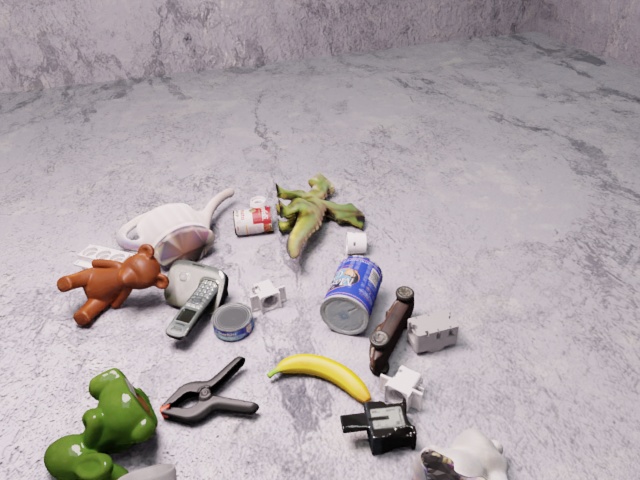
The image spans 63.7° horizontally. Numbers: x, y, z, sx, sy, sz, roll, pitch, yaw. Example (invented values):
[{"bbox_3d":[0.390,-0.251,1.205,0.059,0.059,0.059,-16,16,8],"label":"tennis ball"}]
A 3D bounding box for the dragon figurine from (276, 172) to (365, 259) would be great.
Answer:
[{"bbox_3d":[0.004,-0.069,1.364,0.243,0.119,0.419,-1,35,-12],"label":"dragon figurine"}]

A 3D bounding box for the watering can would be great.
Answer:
[{"bbox_3d":[-0.343,-0.042,1.337,0.351,0.101,0.228,-24,41,-26],"label":"watering can"}]

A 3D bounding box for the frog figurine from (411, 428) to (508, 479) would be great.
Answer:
[{"bbox_3d":[0.213,0.350,0.767,0.137,0.123,0.159,5,-1,24],"label":"frog figurine"}]
